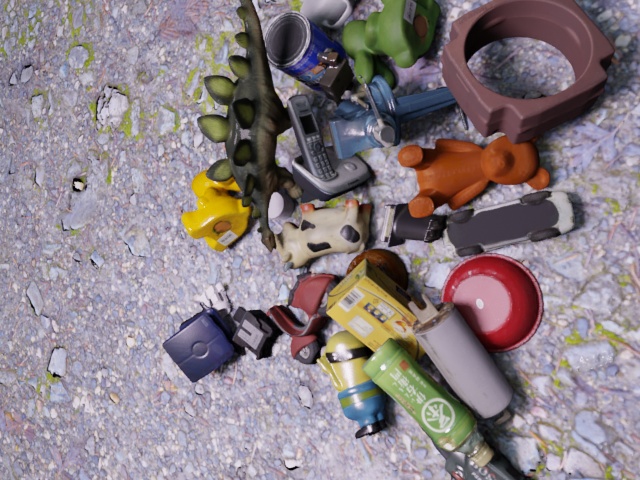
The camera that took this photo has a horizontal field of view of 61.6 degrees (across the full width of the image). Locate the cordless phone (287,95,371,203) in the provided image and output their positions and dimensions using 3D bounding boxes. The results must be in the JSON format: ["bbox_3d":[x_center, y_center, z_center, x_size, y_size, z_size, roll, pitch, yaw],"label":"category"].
[{"bbox_3d":[0.005,-0.166,0.941,0.089,0.146,0.184,-7,105,43],"label":"cordless phone"}]

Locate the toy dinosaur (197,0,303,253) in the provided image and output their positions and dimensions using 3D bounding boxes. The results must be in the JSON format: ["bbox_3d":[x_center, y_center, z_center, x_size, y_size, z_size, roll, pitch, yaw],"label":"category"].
[{"bbox_3d":[-0.109,-0.205,0.907,0.105,0.198,0.470,4,104,30],"label":"toy dinosaur"}]

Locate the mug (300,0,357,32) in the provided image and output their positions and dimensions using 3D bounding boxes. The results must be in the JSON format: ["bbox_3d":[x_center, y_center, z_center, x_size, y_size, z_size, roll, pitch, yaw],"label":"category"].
[{"bbox_3d":[0.017,-0.436,1.014,0.107,0.081,0.110,-45,63,32],"label":"mug"}]

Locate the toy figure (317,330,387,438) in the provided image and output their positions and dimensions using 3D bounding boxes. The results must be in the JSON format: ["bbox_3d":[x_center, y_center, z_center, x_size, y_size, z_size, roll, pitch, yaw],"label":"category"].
[{"bbox_3d":[0.066,0.245,0.934,0.089,0.082,0.180,-29,68,14],"label":"toy figure"}]

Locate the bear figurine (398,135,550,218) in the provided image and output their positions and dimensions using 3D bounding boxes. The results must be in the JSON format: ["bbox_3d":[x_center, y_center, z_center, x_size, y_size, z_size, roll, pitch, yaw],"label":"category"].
[{"bbox_3d":[0.240,-0.109,0.832,0.196,0.132,0.120,-7,96,35],"label":"bear figurine"}]

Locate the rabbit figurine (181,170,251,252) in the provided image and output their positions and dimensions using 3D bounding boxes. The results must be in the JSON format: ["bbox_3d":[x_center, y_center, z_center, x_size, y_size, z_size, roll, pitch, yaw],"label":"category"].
[{"bbox_3d":[-0.215,-0.089,1.107,0.162,0.121,0.173,-45,48,17],"label":"rabbit figurine"}]

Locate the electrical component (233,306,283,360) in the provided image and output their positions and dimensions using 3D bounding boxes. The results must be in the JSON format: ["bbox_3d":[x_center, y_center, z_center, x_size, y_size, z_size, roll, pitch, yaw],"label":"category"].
[{"bbox_3d":[-0.137,0.176,1.077,0.119,0.047,0.074,36,104,26],"label":"electrical component"}]

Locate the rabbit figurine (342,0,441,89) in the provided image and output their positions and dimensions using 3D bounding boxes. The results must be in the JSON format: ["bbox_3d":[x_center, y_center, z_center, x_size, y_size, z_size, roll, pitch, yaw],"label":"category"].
[{"bbox_3d":[0.112,-0.348,0.949,0.170,0.121,0.159,8,98,48],"label":"rabbit figurine"}]

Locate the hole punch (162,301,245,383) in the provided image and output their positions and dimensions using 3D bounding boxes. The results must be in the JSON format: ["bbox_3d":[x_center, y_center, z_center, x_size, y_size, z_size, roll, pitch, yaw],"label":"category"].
[{"bbox_3d":[-0.239,0.211,1.086,0.116,0.092,0.142,-33,97,27],"label":"hole punch"}]

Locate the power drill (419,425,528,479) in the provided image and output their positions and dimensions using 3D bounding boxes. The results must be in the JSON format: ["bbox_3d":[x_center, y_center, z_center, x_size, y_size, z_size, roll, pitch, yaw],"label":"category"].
[{"bbox_3d":[0.208,0.397,0.847,0.232,0.086,0.207,30,94,26],"label":"power drill"}]

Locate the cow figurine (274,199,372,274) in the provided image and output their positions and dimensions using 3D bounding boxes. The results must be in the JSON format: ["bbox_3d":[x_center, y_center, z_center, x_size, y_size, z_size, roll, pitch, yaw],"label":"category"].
[{"bbox_3d":[-0.002,-0.003,0.992,0.195,0.085,0.127,-5,78,29],"label":"cow figurine"}]

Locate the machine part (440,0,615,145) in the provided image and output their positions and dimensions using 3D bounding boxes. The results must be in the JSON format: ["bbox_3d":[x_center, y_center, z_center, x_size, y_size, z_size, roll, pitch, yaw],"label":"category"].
[{"bbox_3d":[0.297,-0.256,0.791,0.201,0.087,0.201,-27,68,2],"label":"machine part"}]

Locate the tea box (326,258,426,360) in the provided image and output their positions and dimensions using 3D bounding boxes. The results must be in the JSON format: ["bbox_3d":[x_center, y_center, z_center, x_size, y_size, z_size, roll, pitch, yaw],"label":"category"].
[{"bbox_3d":[0.105,0.124,0.879,0.169,0.068,0.098,41,111,-13],"label":"tea box"}]

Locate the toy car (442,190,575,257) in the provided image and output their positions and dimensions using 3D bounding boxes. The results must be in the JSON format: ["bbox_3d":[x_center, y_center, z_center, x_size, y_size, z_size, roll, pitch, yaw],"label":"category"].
[{"bbox_3d":[0.287,-0.024,0.837,0.202,0.056,0.073,-15,85,30],"label":"toy car"}]

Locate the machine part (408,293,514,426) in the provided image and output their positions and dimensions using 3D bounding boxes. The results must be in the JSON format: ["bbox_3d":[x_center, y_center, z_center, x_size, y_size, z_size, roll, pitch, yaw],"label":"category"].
[{"bbox_3d":[0.216,0.181,0.814,0.079,0.079,0.243,-34,97,24],"label":"machine part"}]

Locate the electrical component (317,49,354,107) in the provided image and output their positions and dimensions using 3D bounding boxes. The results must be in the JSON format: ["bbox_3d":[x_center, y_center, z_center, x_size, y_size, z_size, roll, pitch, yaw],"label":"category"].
[{"bbox_3d":[0.027,-0.293,0.963,0.045,0.102,0.078,28,89,28],"label":"electrical component"}]

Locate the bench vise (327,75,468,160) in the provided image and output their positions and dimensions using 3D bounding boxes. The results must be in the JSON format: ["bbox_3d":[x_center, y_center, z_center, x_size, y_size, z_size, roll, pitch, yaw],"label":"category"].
[{"bbox_3d":[0.124,-0.207,0.865,0.241,0.224,0.128,-18,102,-6],"label":"bench vise"}]

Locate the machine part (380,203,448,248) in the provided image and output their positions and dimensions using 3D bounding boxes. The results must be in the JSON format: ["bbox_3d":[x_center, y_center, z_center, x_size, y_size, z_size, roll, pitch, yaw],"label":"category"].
[{"bbox_3d":[0.152,-0.023,0.907,0.139,0.039,0.084,8,83,57],"label":"machine part"}]

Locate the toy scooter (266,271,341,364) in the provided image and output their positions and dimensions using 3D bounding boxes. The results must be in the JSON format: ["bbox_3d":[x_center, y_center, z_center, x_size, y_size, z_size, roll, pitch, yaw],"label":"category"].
[{"bbox_3d":[-0.034,0.130,1.004,0.135,0.075,0.183,30,106,28],"label":"toy scooter"}]
